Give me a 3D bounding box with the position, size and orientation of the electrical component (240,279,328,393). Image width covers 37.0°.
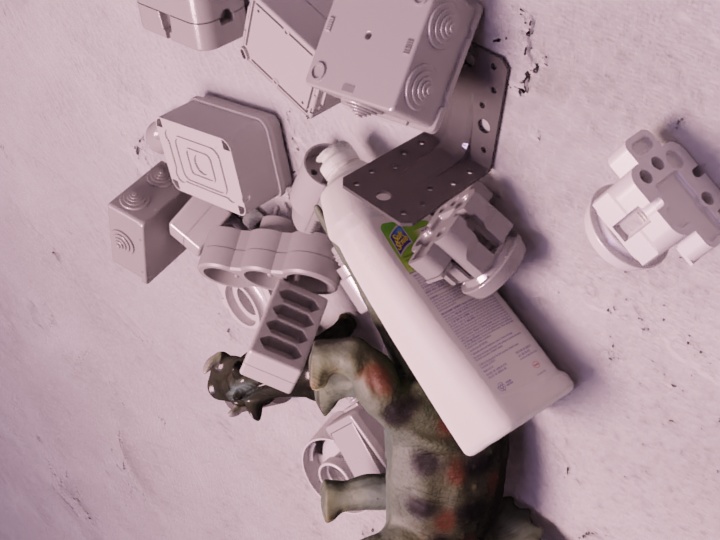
[{"bbox_3d":[-0.070,0.067,0.927,0.047,0.083,0.075,23,139,-4],"label":"electrical component"}]

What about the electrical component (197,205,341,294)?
[{"bbox_3d":[-0.074,-0.024,0.956,0.138,0.073,0.052,4,157,27],"label":"electrical component"}]

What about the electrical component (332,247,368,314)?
[{"bbox_3d":[0.000,0.000,0.902,0.078,0.040,0.040,57,148,-1],"label":"electrical component"}]

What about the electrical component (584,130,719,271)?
[{"bbox_3d":[0.170,-0.034,0.632,0.078,0.058,0.057,52,145,7],"label":"electrical component"}]

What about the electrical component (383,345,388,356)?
[{"bbox_3d":[0.034,0.076,0.931,0.035,0.035,0.061,18,129,45],"label":"electrical component"}]

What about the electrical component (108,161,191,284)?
[{"bbox_3d":[-0.207,-0.050,1.080,0.048,0.099,0.099,28,140,17],"label":"electrical component"}]

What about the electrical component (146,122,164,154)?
[{"bbox_3d":[-0.193,-0.129,1.050,0.061,0.035,0.035,-10,110,59],"label":"electrical component"}]

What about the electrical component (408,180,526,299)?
[{"bbox_3d":[0.079,-0.017,0.758,0.057,0.078,0.058,40,156,-13],"label":"electrical component"}]

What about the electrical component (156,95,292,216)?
[{"bbox_3d":[-0.120,-0.104,0.953,0.113,0.057,0.078,23,135,41],"label":"electrical component"}]

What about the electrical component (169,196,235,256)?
[{"bbox_3d":[-0.139,-0.033,1.030,0.076,0.047,0.083,40,171,-5],"label":"electrical component"}]

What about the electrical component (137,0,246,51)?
[{"bbox_3d":[-0.140,-0.224,0.876,0.095,0.054,0.059,28,138,37],"label":"electrical component"}]

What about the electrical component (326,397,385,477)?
[{"bbox_3d":[0.013,0.156,1.005,0.096,0.061,0.062,55,148,2],"label":"electrical component"}]

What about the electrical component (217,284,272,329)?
[{"bbox_3d":[-0.093,0.020,1.030,0.089,0.056,0.050,3,121,52],"label":"electrical component"}]

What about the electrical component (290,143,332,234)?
[{"bbox_3d":[-0.035,-0.063,0.890,0.043,0.043,0.081,48,147,13],"label":"electrical component"}]

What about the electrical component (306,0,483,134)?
[{"bbox_3d":[0.019,-0.145,0.699,0.100,0.048,0.099,25,97,40],"label":"electrical component"}]

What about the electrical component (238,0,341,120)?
[{"bbox_3d":[-0.033,-0.161,0.783,0.096,0.061,0.061,45,146,17],"label":"electrical component"}]

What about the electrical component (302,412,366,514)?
[{"bbox_3d":[-0.009,0.195,1.089,0.099,0.064,0.099,19,125,29],"label":"electrical component"}]
